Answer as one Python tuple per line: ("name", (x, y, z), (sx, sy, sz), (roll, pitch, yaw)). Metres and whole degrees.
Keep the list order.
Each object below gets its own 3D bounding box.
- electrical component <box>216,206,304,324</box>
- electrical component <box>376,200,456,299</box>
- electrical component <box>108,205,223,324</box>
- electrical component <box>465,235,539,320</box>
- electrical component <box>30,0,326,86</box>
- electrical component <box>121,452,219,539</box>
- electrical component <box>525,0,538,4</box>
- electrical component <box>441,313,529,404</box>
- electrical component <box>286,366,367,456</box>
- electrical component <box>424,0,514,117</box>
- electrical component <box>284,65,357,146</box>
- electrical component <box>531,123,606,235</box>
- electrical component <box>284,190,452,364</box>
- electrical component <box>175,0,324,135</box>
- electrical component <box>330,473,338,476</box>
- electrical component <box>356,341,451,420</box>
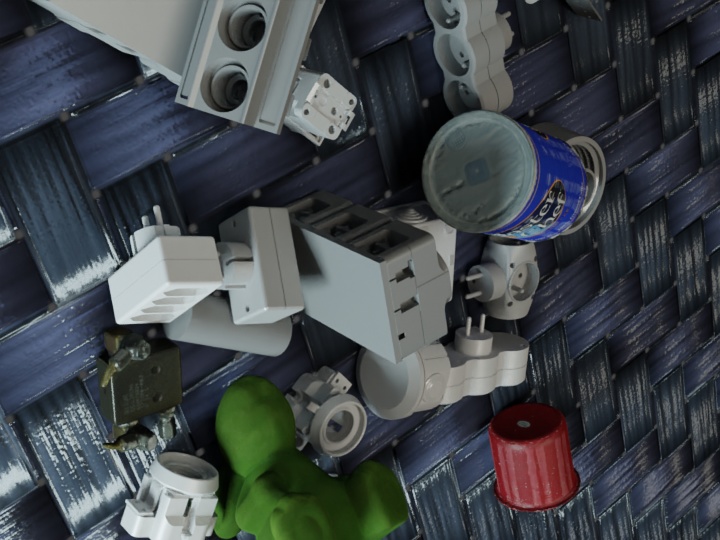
("electrical component", (-0.092, -0.003, 0.830), (0.076, 0.047, 0.083), (0, 74, -40))
("electrical component", (0.040, -0.009, 0.962), (0.100, 0.048, 0.099), (-14, 116, -36))
("electrical component", (-0.148, -0.009, 0.793), (0.047, 0.083, 0.075), (0, 68, -40))
("electrical component", (0.132, 0.009, 1.049), (0.079, 0.044, 0.077), (-15, 115, -36))
("electrical component", (-0.126, -0.191, 0.745), (0.186, 0.060, 0.105), (26, 89, -43))
("electrical component", (-0.148, 0.184, 0.871), (0.078, 0.058, 0.057), (12, 101, -42))
("electrical component", (0.169, -0.287, 0.941), (0.089, 0.055, 0.050), (-29, 133, 16))
("electrical component", (0.110, 0.079, 1.051), (0.138, 0.052, 0.073), (-10, 112, -38))
("electrical component", (-0.031, 0.129, 0.948), (0.078, 0.057, 0.058), (-52, 131, -12))
("electrical component", (0.108, -0.202, 0.943), (0.074, 0.052, 0.138), (-33, 125, -27))
("electrical component", (-0.041, -0.132, 0.837), (0.081, 0.064, 0.042), (33, 83, -42))
("electrical component", (0.196, -0.086, 1.055), (0.108, 0.060, 0.108), (-16, 116, -35))
("electrical component", (0.000, 0.000, 0.862), (0.062, 0.150, 0.089), (-27, 122, -29))
("electrical component", (-0.066, -0.158, 0.717), (0.063, 0.079, 0.121), (-1, 109, -70))
("electrical component", (-0.013, 0.214, 1.006), (0.062, 0.048, 0.048), (11, 99, -49))
("electrical component", (0.039, 0.094, 0.980), (0.051, 0.080, 0.080), (-2, 108, -45))
